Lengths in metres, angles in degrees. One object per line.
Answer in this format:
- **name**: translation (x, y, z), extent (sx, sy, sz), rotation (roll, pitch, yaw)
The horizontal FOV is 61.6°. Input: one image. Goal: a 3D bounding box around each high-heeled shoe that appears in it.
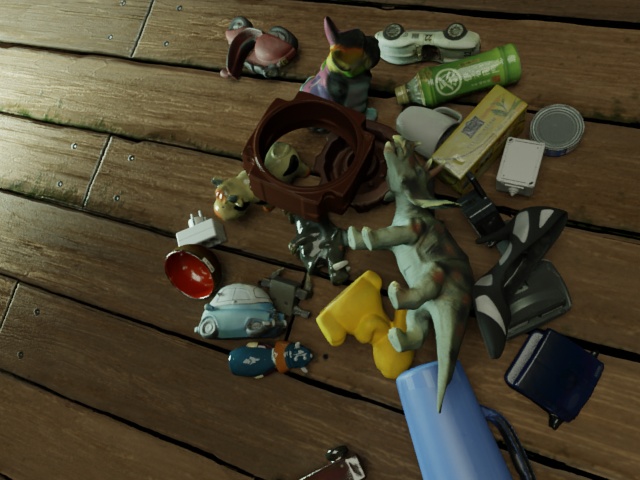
- **high-heeled shoe**: translation (0.301, 0.055, 0.782), extent (0.145, 0.086, 0.249), rotation (-15, 46, 27)

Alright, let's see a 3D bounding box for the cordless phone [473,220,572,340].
- **cordless phone**: translation (0.306, 0.060, 0.885), extent (0.147, 0.088, 0.184), rotation (-28, 59, 10)

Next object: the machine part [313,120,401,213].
- **machine part**: translation (0.078, -0.139, 1.008), extent (0.180, 0.056, 0.179), rotation (-5, 73, 16)

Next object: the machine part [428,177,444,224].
- **machine part**: translation (0.182, -0.060, 0.966), extent (0.084, 0.039, 0.139), rotation (-3, 77, 25)

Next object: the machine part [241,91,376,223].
- **machine part**: translation (-0.019, -0.148, 0.934), extent (0.201, 0.087, 0.201), rotation (24, 71, 11)

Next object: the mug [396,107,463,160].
- **mug**: translation (0.199, -0.206, 0.978), extent (0.107, 0.080, 0.109), rotation (36, 77, 29)

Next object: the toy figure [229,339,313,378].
- **toy figure**: translation (-0.086, 0.210, 0.965), extent (0.155, 0.064, 0.058), rotation (-9, 36, 10)

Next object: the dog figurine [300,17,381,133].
- **dog figurine**: translation (0.023, -0.298, 0.980), extent (0.192, 0.219, 0.108), rotation (-10, 70, 14)

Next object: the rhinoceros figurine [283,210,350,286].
- **rhinoceros figurine**: translation (-0.002, -0.003, 0.993), extent (0.112, 0.073, 0.190), rotation (-19, 69, 0)

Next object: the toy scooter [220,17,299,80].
- **toy scooter**: translation (-0.140, -0.388, 1.129), extent (0.184, 0.075, 0.135), rotation (26, 84, 25)

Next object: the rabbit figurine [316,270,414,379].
- **rabbit figurine**: translation (0.099, 0.148, 0.912), extent (0.162, 0.122, 0.173), rotation (-38, 82, -5)

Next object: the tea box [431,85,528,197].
- **tea box**: translation (0.276, -0.169, 0.932), extent (0.068, 0.098, 0.169), rotation (41, 89, 22)

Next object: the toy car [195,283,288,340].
- **toy car**: translation (-0.142, 0.129, 0.968), extent (0.162, 0.109, 0.103), rotation (-9, 76, 25)

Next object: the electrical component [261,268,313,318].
- **electrical component**: translation (-0.059, 0.096, 0.997), extent (0.102, 0.045, 0.078), rotation (10, 107, 22)

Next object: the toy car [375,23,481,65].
- **toy car**: translation (0.200, -0.367, 1.019), extent (0.202, 0.073, 0.056), rotation (7, 77, 18)

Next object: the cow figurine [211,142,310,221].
- **cow figurine**: translation (-0.121, -0.109, 1.023), extent (0.195, 0.127, 0.086), rotation (-42, 65, 1)

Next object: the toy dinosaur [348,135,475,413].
- **toy dinosaur**: translation (0.171, 0.041, 0.836), extent (0.192, 0.131, 0.405), rotation (-16, 72, -12)

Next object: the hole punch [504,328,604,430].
- **hole punch**: translation (0.358, 0.204, 0.817), extent (0.116, 0.092, 0.142), rotation (31, 83, 18)

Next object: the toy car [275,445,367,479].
- **toy car**: translation (-0.011, 0.416, 0.891), extent (0.202, 0.053, 0.089), rotation (-33, 58, 11)

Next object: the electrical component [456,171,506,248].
- **electrical component**: translation (0.261, -0.053, 0.886), extent (0.048, 0.119, 0.075), rotation (-36, 28, 12)
